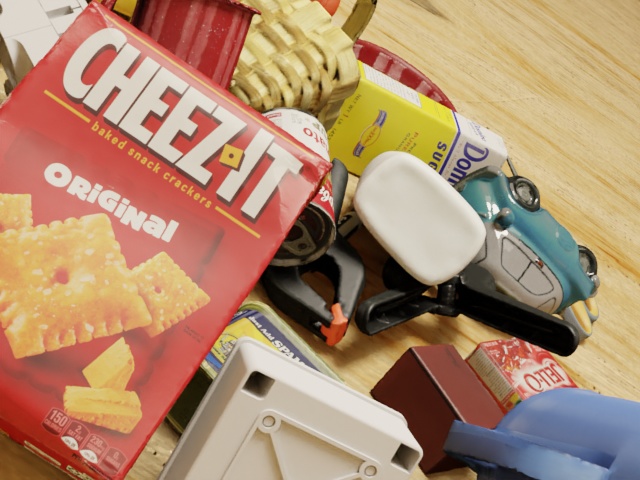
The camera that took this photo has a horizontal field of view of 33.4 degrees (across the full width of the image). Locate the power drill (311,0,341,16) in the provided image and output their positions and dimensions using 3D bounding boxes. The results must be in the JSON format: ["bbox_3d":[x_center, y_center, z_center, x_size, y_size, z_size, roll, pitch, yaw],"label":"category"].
[{"bbox_3d":[-0.042,-0.259,1.175,0.184,0.057,0.187,39,28,3],"label":"power drill"}]

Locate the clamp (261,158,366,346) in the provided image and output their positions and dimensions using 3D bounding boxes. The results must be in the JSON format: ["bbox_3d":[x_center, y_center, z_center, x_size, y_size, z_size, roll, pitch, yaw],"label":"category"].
[{"bbox_3d":[-0.005,0.001,0.820,0.120,0.039,0.171,-21,59,-18],"label":"clamp"}]

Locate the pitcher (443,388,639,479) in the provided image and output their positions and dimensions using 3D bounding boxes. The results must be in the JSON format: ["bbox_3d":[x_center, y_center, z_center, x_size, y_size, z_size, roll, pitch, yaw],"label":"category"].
[{"bbox_3d":[0.182,0.153,0.616,0.149,0.243,0.145,-21,89,-13],"label":"pitcher"}]

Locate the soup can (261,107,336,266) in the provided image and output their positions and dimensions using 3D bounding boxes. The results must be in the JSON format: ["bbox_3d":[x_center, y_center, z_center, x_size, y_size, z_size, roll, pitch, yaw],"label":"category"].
[{"bbox_3d":[-0.025,-0.040,0.783,0.068,0.069,0.102,22,41,-24],"label":"soup can"}]

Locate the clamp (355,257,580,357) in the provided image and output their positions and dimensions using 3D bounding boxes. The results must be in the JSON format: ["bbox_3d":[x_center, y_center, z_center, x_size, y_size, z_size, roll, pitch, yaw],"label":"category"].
[{"bbox_3d":[0.111,0.044,0.851,0.164,0.036,0.210,9,14,1],"label":"clamp"}]

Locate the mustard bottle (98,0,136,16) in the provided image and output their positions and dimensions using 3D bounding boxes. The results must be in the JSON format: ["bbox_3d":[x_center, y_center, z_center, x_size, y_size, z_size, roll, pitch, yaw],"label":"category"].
[{"bbox_3d":[-0.177,-0.246,1.008,0.191,0.058,0.096,20,35,-27],"label":"mustard bottle"}]

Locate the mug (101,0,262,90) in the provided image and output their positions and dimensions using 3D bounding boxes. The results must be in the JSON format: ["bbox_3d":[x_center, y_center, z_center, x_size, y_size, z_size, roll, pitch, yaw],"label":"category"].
[{"bbox_3d":[-0.108,-0.144,0.768,0.117,0.081,0.093,12,11,-42],"label":"mug"}]

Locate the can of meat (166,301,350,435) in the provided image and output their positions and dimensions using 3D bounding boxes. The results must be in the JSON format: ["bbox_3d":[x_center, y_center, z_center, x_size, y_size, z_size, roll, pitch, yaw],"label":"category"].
[{"bbox_3d":[-0.042,0.095,0.652,0.102,0.058,0.083,44,32,14],"label":"can of meat"}]

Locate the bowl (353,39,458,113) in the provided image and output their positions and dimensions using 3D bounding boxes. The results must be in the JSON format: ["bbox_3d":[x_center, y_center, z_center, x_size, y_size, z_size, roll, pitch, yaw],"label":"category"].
[{"bbox_3d":[0.068,-0.144,1.127,0.162,0.055,0.162,27,30,-17],"label":"bowl"}]

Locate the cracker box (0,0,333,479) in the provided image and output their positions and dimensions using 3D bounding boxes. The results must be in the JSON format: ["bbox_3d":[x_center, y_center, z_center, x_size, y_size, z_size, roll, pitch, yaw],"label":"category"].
[{"bbox_3d":[-0.118,0.003,0.570,0.164,0.072,0.213,34,70,-3],"label":"cracker box"}]

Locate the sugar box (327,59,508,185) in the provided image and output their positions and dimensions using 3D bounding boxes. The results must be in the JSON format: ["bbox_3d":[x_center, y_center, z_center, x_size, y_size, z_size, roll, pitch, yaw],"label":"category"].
[{"bbox_3d":[0.085,-0.092,1.030,0.176,0.093,0.048,25,31,-19],"label":"sugar box"}]

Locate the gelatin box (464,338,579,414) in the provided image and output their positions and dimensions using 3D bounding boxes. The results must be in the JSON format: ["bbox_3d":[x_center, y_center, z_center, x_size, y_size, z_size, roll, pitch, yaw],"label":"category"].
[{"bbox_3d":[0.170,0.116,0.881,0.089,0.030,0.073,-1,46,-48],"label":"gelatin box"}]

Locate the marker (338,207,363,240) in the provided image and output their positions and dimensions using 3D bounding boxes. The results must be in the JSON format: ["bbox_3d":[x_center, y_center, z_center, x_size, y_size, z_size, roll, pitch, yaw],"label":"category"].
[{"bbox_3d":[0.019,-0.008,0.910,0.020,0.020,0.121,40,29,6],"label":"marker"}]

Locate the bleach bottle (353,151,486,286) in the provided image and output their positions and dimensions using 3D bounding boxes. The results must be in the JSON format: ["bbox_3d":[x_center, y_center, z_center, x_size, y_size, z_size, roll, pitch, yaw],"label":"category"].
[{"bbox_3d":[0.078,-0.029,0.901,0.102,0.068,0.251,46,7,-2],"label":"bleach bottle"}]

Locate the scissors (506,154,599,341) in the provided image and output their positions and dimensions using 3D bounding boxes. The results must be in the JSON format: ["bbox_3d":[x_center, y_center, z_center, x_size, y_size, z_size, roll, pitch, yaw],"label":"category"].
[{"bbox_3d":[0.233,0.005,1.063,0.096,0.016,0.202,12,57,-56],"label":"scissors"}]

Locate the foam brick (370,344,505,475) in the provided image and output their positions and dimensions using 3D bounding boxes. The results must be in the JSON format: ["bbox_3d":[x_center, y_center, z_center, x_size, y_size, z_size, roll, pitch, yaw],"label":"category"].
[{"bbox_3d":[0.086,0.120,0.761,0.052,0.051,0.078,3,43,-47],"label":"foam brick"}]
